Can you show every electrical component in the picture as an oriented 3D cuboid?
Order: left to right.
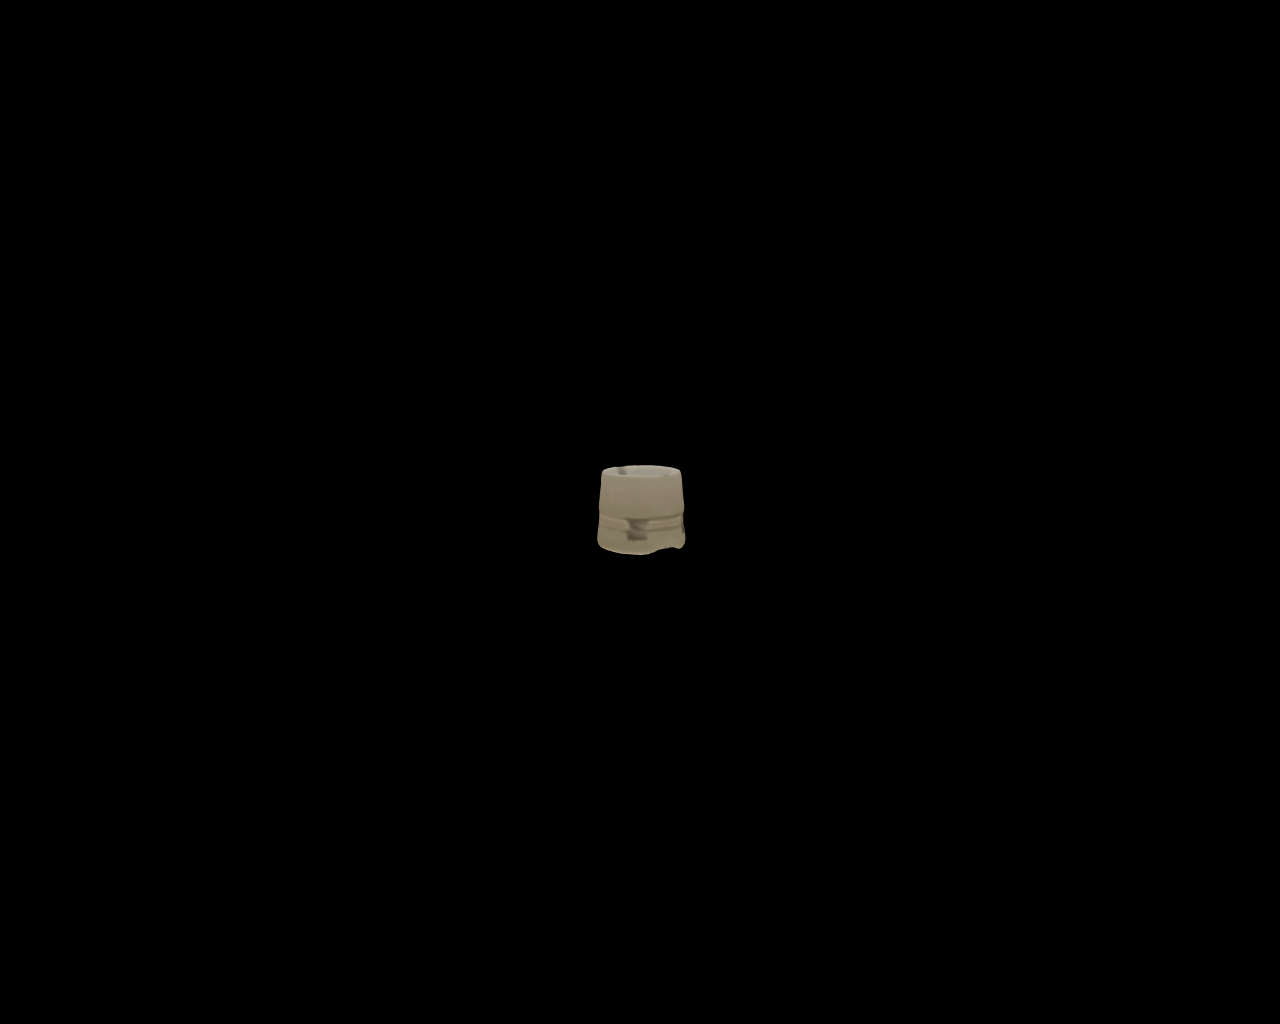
[{"bbox_3d":[0.001,-0.003,0.650,0.055,0.047,0.055,0,10,0],"label":"electrical component"}]
